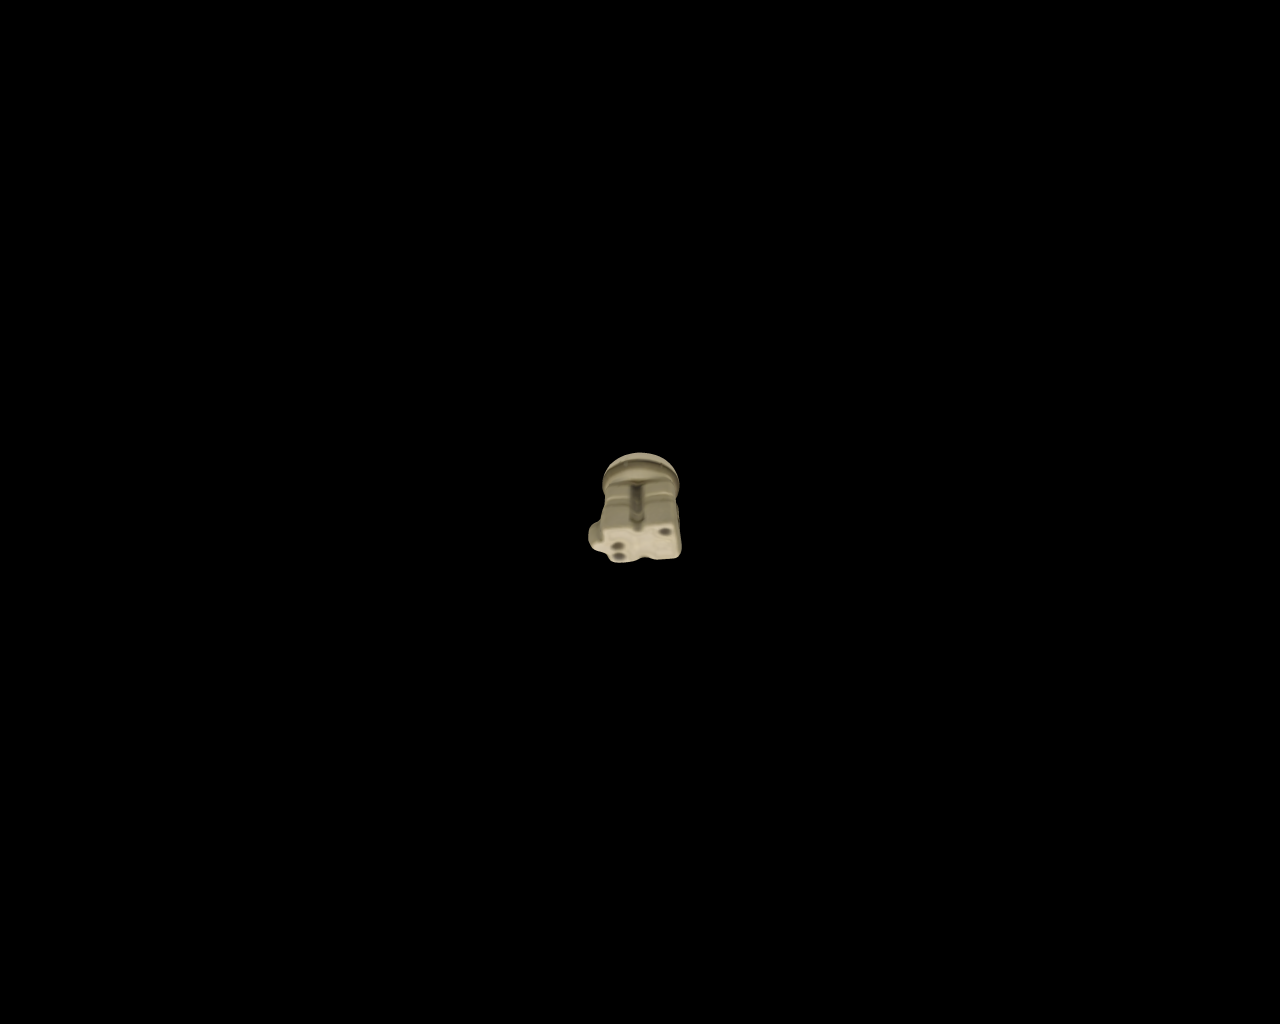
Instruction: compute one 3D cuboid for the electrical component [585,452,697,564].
[{"bbox_3d":[0.001,-0.003,0.650,0.066,0.055,0.048,-4,-39,5],"label":"electrical component"}]
